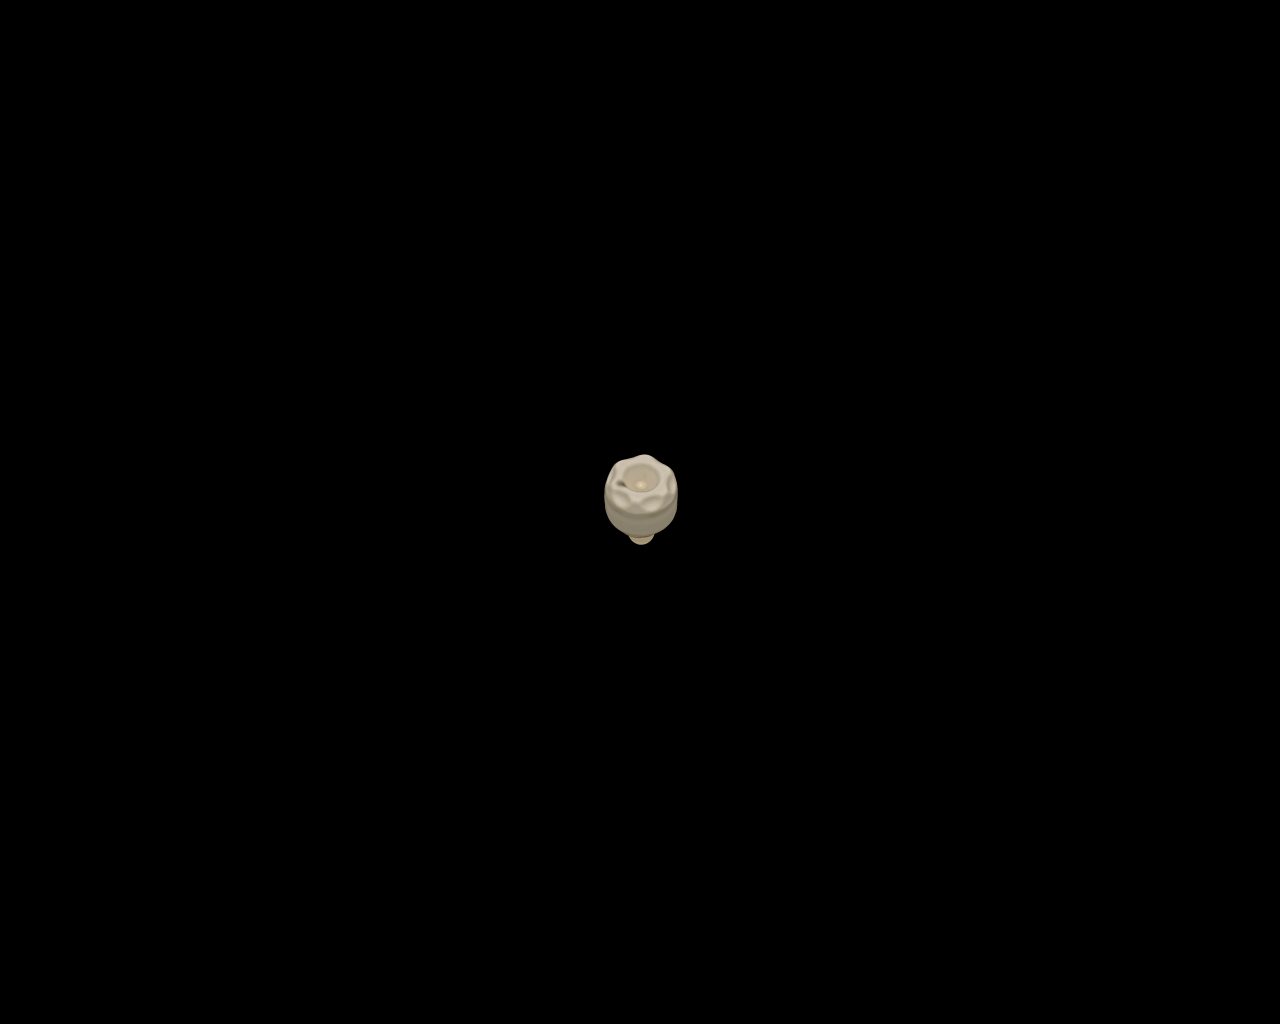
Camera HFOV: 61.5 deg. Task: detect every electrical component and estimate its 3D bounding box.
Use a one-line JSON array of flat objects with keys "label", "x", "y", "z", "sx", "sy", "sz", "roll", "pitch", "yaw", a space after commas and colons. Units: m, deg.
[{"label": "electrical component", "x": 0.001, "y": -0.003, "z": 0.650, "sx": 0.043, "sy": 0.043, "sz": 0.062, "roll": 0, "pitch": -37, "yaw": 0}]
